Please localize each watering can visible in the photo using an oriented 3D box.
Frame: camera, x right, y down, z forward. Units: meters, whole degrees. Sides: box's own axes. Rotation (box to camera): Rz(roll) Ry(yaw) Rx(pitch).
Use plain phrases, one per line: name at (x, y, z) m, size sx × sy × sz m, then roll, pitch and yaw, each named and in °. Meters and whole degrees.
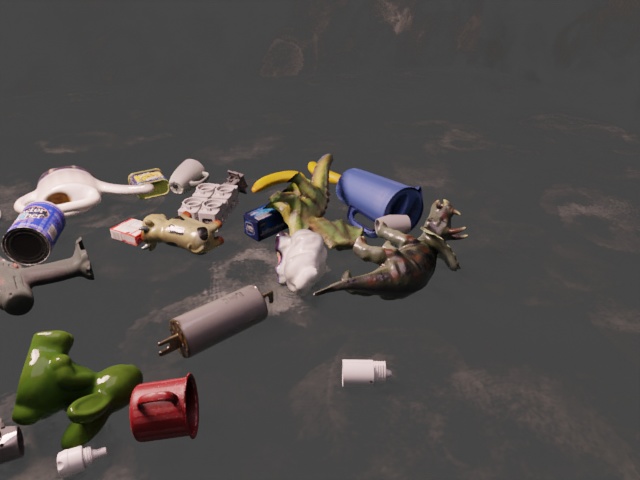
watering can at (-0.654, -0.136, 1.434) m, size 0.349 × 0.102 × 0.228 m, roll -14°, pitch 31°, yaw -24°

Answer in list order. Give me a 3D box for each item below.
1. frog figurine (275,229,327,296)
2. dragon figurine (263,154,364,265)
frog figurine at (-0.026, 0.050, 1.068) m, size 0.122 × 0.138 × 0.160 m, roll 19°, pitch -2°, yaw -28°
dragon figurine at (0.004, -0.065, 1.291) m, size 0.418 × 0.243 × 0.120 m, roll -44°, pitch -5°, yaw -41°
